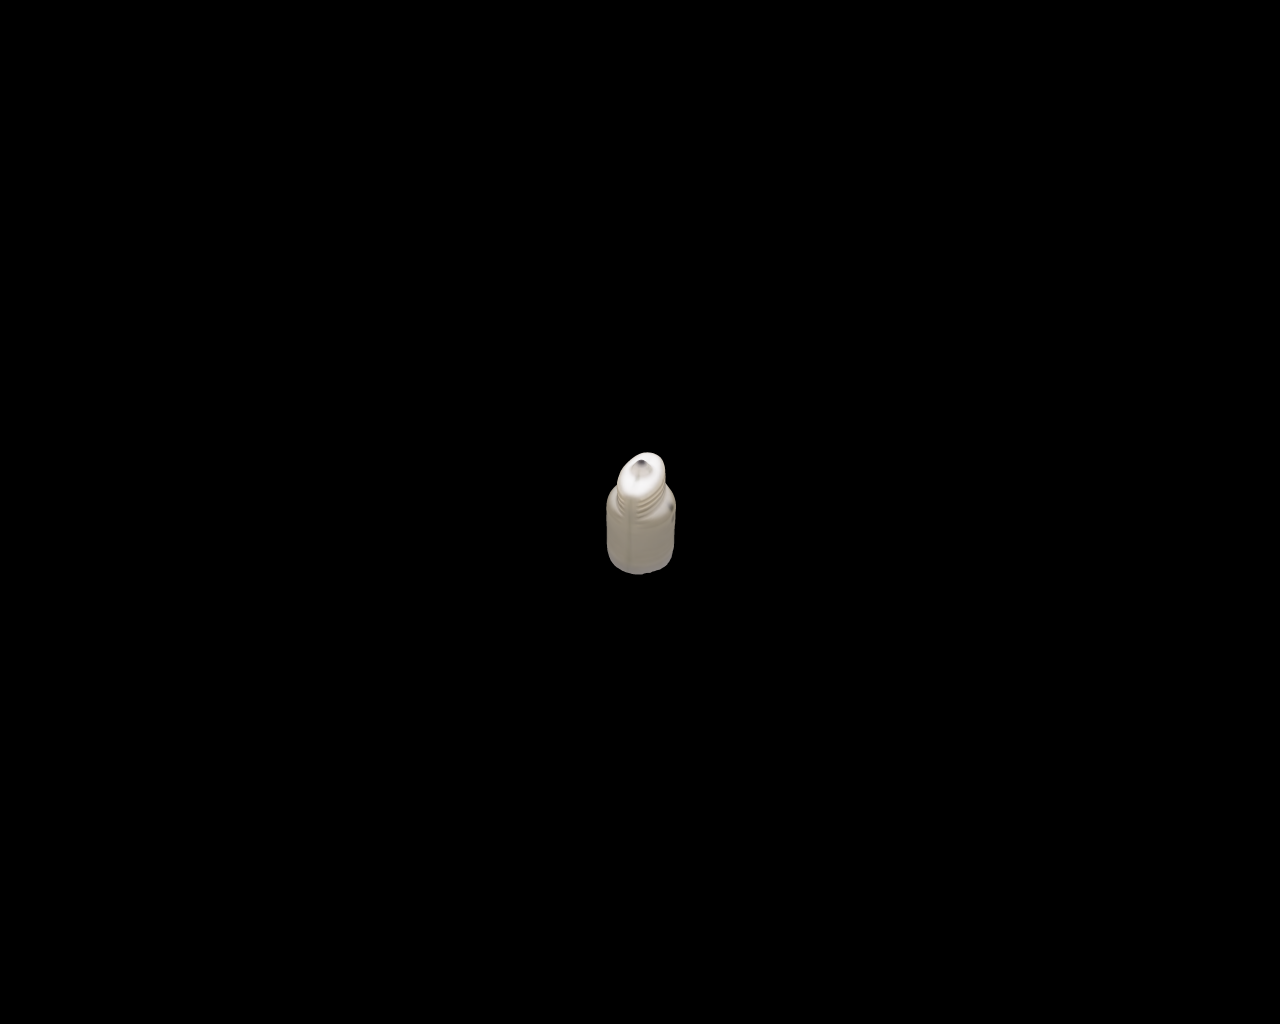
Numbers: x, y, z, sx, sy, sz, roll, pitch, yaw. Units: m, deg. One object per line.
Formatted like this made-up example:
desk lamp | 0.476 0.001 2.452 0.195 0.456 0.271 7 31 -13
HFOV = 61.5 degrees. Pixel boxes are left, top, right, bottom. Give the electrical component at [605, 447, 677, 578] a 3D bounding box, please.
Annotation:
electrical component | 0.001 -0.003 0.650 0.043 0.043 0.080 0 -44 0
